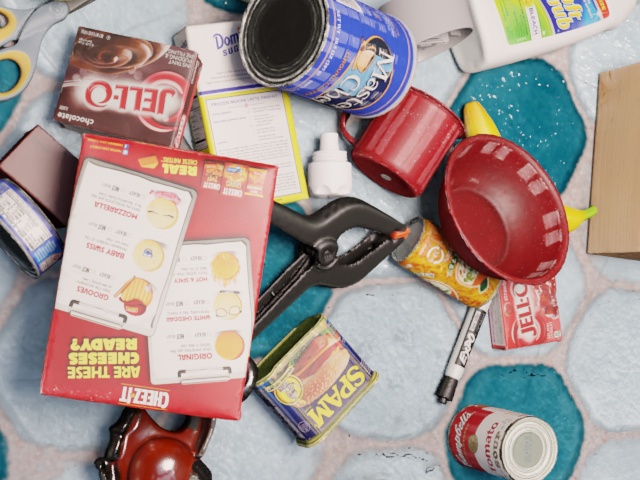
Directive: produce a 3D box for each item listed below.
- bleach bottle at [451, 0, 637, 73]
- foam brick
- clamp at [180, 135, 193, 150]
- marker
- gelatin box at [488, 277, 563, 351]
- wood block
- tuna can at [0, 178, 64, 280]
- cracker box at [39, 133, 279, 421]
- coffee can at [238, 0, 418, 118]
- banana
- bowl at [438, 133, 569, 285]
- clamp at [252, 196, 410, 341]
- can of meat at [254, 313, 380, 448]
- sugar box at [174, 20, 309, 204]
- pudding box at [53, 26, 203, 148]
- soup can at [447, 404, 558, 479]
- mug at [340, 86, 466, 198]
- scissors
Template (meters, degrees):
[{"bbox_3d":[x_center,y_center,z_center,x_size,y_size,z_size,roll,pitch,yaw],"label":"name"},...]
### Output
[{"bbox_3d":[0.251,-0.258,1.147,0.250,0.068,0.102,-21,97,-25],"label":"bleach bottle"},{"bbox_3d":[-0.238,-0.054,0.931,0.078,0.051,0.053,44,71,-16],"label":"foam brick"},{"bbox_3d":[-0.158,-0.031,0.972,0.120,0.039,0.171,-4,83,-28],"label":"clamp"},{"bbox_3d":[0.148,0.114,1.109,0.020,0.020,0.121,28,78,-20],"label":"marker"},{"bbox_3d":[0.216,0.069,1.135,0.073,0.030,0.089,-6,90,-23],"label":"gelatin box"},{"bbox_3d":[0.363,-0.083,1.172,0.090,0.091,0.206,7,85,-24],"label":"wood block"},{"bbox_3d":[-0.254,-0.010,0.903,0.033,0.086,0.086,-42,104,-21],"label":"tuna can"},{"bbox_3d":[-0.132,0.031,0.890,0.164,0.072,0.214,9,87,-6],"label":"cracker box"},{"bbox_3d":[0.009,-0.176,0.980,0.140,0.103,0.103,10,83,-51],"label":"coffee can"},{"bbox_3d":[0.213,-0.063,1.138,0.197,0.037,0.069,39,56,-19],"label":"banana"},{"bbox_3d":[0.172,-0.022,1.063,0.161,0.055,0.162,16,60,-29],"label":"bowl"},{"bbox_3d":[-0.007,0.001,1.015,0.209,0.036,0.164,-20,123,-26],"label":"clamp"},{"bbox_3d":[-0.008,0.132,1.021,0.102,0.058,0.084,-44,102,-19],"label":"can of meat"},{"bbox_3d":[-0.075,-0.116,1.008,0.093,0.048,0.176,-11,89,-26],"label":"sugar box"},{"bbox_3d":[-0.169,-0.132,0.948,0.113,0.039,0.090,13,81,6],"label":"pudding box"},{"bbox_3d":[0.183,0.205,1.076,0.068,0.102,0.068,1,88,-23],"label":"soup can"},{"bbox_3d":[0.073,-0.101,1.055,0.117,0.093,0.081,31,80,8],"label":"mug"},{"bbox_3d":[-0.237,-0.184,0.955,0.201,0.016,0.096,-17,95,-23],"label":"scissors"}]
